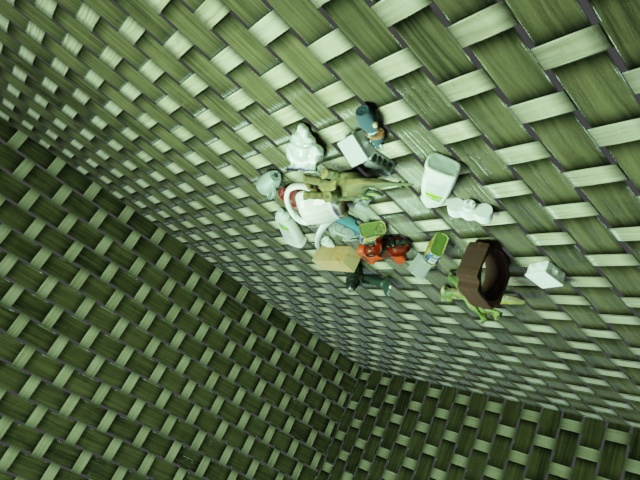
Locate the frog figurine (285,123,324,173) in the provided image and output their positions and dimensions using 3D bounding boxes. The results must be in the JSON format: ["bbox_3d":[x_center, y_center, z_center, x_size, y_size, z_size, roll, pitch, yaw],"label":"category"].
[{"bbox_3d":[-0.052,-0.308,1.683,0.138,0.157,0.124,19,31,41],"label":"frog figurine"}]

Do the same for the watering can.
[{"bbox_3d":[0.006,-0.097,1.933,0.223,0.106,0.341,-11,-46,22],"label":"watering can"}]

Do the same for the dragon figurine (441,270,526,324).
[{"bbox_3d":[0.600,0.203,2.019,0.243,0.124,0.404,37,-24,-2],"label":"dragon figurine"}]
